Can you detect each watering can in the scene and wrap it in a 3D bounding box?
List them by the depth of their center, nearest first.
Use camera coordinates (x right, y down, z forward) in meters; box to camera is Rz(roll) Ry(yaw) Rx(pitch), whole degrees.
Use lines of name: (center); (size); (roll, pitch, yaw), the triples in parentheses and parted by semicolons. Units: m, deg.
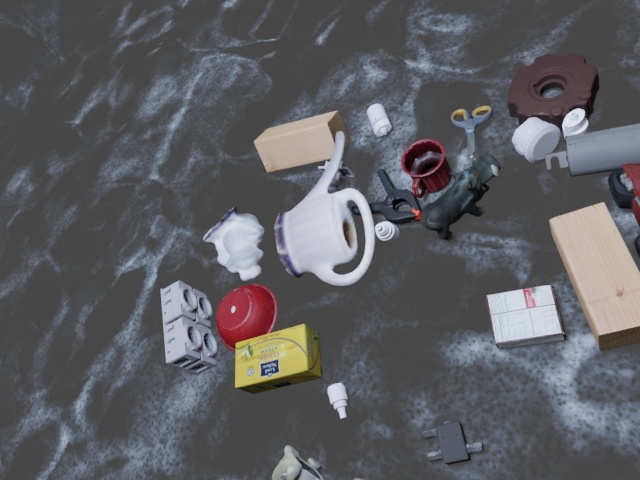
watering can: (0.003, -0.057, 1.134); (0.223, 0.103, 0.354); (-19, 66, 21)

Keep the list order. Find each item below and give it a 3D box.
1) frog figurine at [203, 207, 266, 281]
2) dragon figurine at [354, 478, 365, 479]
frog figurine: (-0.184, 0.016, 1.237); (0.138, 0.122, 0.160); (-40, 86, -6)
dragon figurine: (0.160, 0.532, 0.718); (0.244, 0.120, 0.417); (-40, 58, -6)
